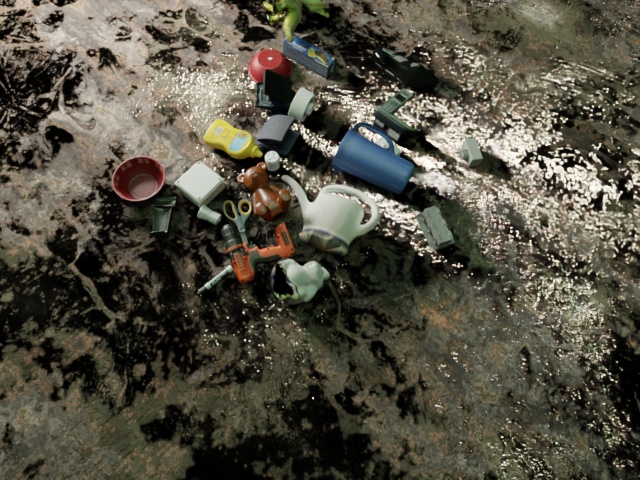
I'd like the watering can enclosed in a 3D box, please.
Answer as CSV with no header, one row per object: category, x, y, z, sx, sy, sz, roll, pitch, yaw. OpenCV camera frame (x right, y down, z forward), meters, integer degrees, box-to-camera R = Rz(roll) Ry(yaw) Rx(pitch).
watering can,0.005,-0.079,1.560,0.349,0.228,0.102,17,-26,19

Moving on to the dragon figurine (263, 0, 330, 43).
dragon figurine,-0.075,-0.860,1.913,0.244,0.418,0.119,-13,-31,-18

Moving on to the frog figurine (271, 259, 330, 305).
frog figurine,-0.058,0.111,1.476,0.139,0.120,0.161,44,34,23
